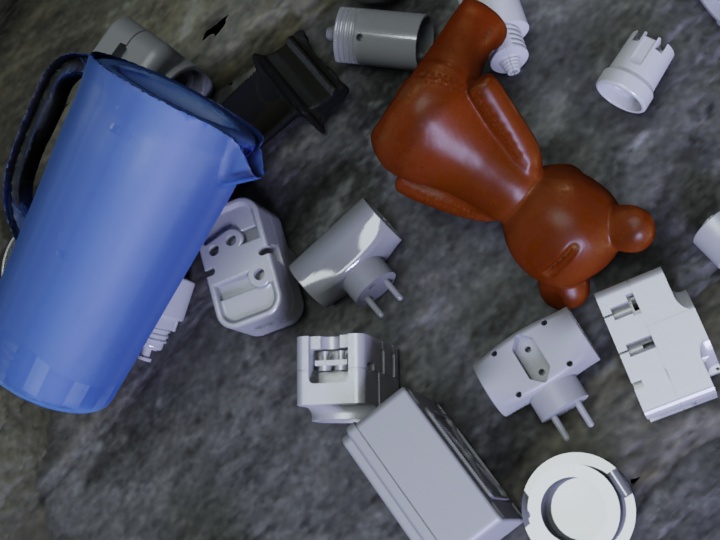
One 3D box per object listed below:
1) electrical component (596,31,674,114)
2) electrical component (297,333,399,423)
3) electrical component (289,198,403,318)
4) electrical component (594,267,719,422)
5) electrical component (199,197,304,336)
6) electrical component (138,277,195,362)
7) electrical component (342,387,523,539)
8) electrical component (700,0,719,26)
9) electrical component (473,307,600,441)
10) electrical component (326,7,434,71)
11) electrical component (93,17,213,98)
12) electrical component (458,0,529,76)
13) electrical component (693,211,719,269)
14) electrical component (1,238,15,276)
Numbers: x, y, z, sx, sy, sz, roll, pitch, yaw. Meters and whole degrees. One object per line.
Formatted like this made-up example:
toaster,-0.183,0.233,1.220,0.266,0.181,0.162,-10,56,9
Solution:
electrical component,0.197,-0.141,0.766,0.040,0.040,0.046,31,84,22
electrical component,-0.007,0.079,0.763,0.050,0.089,0.055,-4,78,18
electrical component,0.000,0.000,0.801,0.077,0.044,0.079,-42,69,6
electrical component,0.202,0.049,0.720,0.056,0.050,0.089,-24,73,13
electrical component,-0.082,-0.001,0.821,0.054,0.059,0.095,-21,73,14
electrical component,-0.159,0.034,0.850,0.040,0.040,0.078,16,85,21
electrical component,0.051,0.140,0.722,0.056,0.109,0.108,-39,70,5
electrical component,0.268,-0.197,0.725,0.062,0.089,0.150,-43,69,6
electrical component,0.131,0.078,0.741,0.077,0.043,0.079,-33,71,10
electrical component,0.012,-0.180,0.833,0.081,0.043,0.043,10,83,20
electrical component,-0.163,-0.152,0.859,0.059,0.095,0.053,37,92,21
electrical component,0.103,-0.183,0.803,0.043,0.043,0.081,-20,74,14
electrical component,0.256,-0.010,0.719,0.044,0.044,0.065,-42,65,7
electrical component,-0.231,0.009,0.867,0.099,0.064,0.099,-4,78,18
